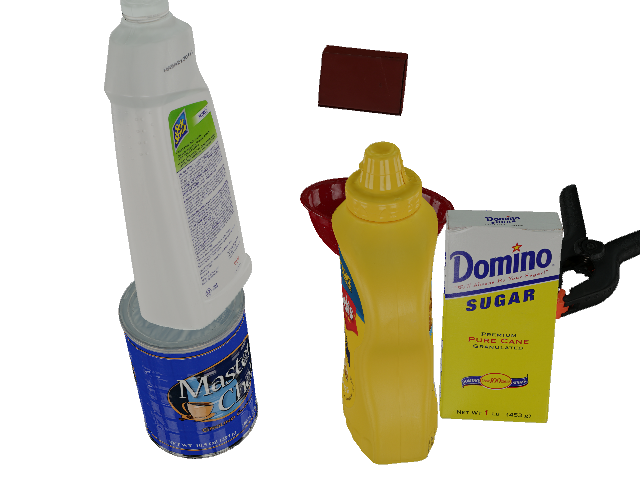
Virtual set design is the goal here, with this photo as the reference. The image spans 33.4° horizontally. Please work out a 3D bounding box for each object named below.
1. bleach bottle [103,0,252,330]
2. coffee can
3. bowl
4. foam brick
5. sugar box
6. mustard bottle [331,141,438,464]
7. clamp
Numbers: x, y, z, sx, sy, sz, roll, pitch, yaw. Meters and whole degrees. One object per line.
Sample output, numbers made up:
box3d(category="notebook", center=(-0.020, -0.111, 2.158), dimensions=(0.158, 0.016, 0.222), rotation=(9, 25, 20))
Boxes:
box3d(category="bleach bottle", center=(-0.104, -0.063, 0.761), dimensions=(0.068, 0.251, 0.102), rotation=(9, 34, 19))
box3d(category="coffee can", center=(-0.109, 0.102, 0.909), dimensions=(0.103, 0.140, 0.103), rotation=(-2, 41, 1))
box3d(category="bowl", center=(0.058, -0.016, 1.119), dimensions=(0.162, 0.055, 0.162), rotation=(4, 21, -2))
box3d(category="foam brick", center=(0.039, -0.147, 0.976), dimensions=(0.078, 0.051, 0.053), rotation=(7, 18, 5))
box3d(category="sugar box", center=(0.147, 0.064, 0.885), dimensions=(0.093, 0.176, 0.048), rotation=(1, 23, 6))
box3d(category="mustard bottle", center=(0.038, 0.030, 0.610), dimensions=(0.058, 0.192, 0.096), rotation=(-4, 35, -1))
box3d(category="clamp", center=(0.268, 0.009, 1.093), dimensions=(0.120, 0.039, 0.171), rotation=(29, 52, 32))
